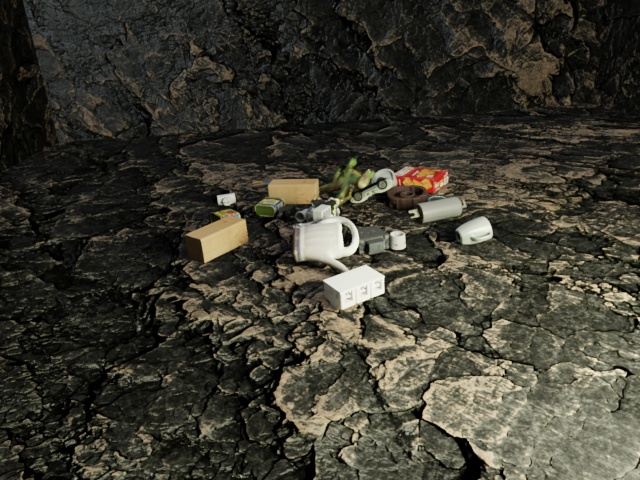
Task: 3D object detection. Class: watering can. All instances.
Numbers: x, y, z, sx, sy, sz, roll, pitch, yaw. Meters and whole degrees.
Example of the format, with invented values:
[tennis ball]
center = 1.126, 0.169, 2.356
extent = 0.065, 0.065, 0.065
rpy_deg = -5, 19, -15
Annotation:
[watering can]
center = 0.015, 0.030, 1.662
extent = 0.224, 0.101, 0.356
rpy_deg = -6, 35, 6

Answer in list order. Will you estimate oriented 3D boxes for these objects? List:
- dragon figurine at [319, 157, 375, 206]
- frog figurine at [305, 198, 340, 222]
[dragon figurine]
center = 0.084, -0.217, 2.169
extent = 0.405, 0.121, 0.248
rpy_deg = -26, 22, 45
[frog figurine]
center = 0.006, -0.101, 2.000
extent = 0.138, 0.123, 0.157
rpy_deg = -23, -8, -20
